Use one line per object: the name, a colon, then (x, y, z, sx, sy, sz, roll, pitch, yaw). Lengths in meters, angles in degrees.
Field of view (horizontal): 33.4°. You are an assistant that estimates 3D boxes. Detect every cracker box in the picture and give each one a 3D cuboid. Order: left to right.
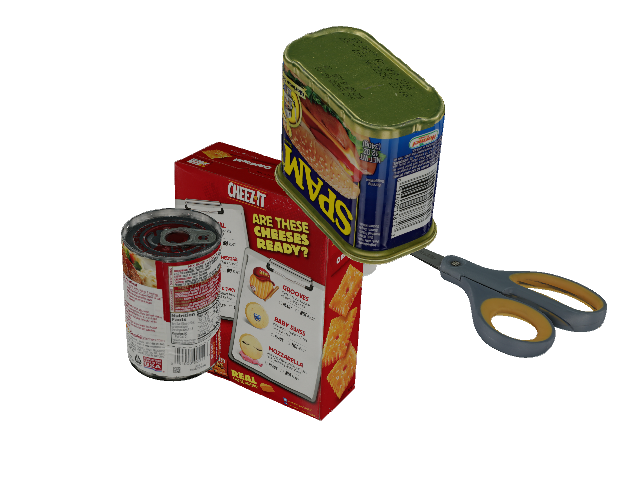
cracker box: (-0.046, 0.035, 0.961, 0.164, 0.214, 0.072, 19, 32, 27)

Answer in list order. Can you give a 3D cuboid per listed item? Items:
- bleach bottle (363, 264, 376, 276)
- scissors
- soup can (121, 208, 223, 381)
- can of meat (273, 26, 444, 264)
bleach bottle: (0.020, -0.092, 1.146, 0.103, 0.251, 0.067, 18, 20, 38)
scissors: (0.090, 0.031, 0.725, 0.202, 0.016, 0.096, 16, 34, 26)
soup can: (-0.102, 0.038, 0.741, 0.068, 0.102, 0.068, 2, 30, -2)
can of meat: (0.019, -0.052, 0.559, 0.057, 0.084, 0.102, -21, 46, -25)
